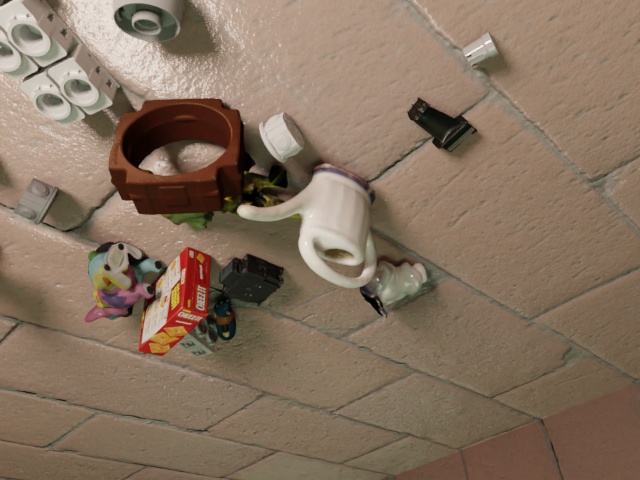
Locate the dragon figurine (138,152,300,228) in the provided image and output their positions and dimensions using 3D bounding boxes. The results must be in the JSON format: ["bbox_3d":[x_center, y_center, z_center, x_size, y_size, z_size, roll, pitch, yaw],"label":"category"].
[{"bbox_3d":[-0.192,-0.071,1.021,0.241,0.124,0.407,-12,158,36],"label":"dragon figurine"}]

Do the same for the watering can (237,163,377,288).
[{"bbox_3d":[0.003,-0.048,0.962,0.103,0.229,0.343,-18,141,39],"label":"watering can"}]

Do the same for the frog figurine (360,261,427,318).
[{"bbox_3d":[0.179,0.099,1.265,0.161,0.124,0.135,-43,128,-13],"label":"frog figurine"}]
